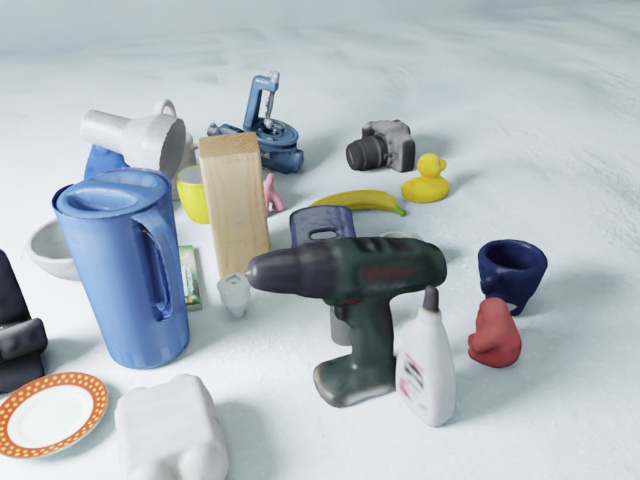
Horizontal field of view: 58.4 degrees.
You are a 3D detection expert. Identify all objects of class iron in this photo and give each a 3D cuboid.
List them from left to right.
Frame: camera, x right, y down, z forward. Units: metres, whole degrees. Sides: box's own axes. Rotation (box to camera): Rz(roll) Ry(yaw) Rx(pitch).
[{"bbox_3d":[-0.431,-0.188,1.209,0.118,0.141,0.258,-6,31,-5],"label":"iron"}]

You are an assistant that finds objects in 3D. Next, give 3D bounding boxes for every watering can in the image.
[{"bbox_3d":[-0.309,-0.184,1.143,0.173,0.194,0.100,-8,32,-9],"label":"watering can"}]

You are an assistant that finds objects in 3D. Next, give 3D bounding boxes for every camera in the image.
[{"bbox_3d":[0.120,-0.207,1.240,0.137,0.101,0.142,-16,34,-20],"label":"camera"}]

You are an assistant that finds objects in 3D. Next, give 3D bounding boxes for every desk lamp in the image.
[{"bbox_3d":[-0.338,-0.130,1.037,0.203,0.214,0.118,4,32,10],"label":"desk lamp"}]

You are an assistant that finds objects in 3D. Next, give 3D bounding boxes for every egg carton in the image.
[{"bbox_3d":[-0.156,0.209,0.602,0.107,0.069,0.150,-14,33,-18],"label":"egg carton"}]

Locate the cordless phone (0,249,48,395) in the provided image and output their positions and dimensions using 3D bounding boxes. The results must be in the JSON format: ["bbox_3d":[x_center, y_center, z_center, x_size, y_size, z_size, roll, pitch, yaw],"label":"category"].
[{"bbox_3d":[-0.420,0.100,0.690,0.148,0.185,0.093,-24,37,-31],"label":"cordless phone"}]

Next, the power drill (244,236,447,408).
[{"bbox_3d":[0.035,0.086,0.656,0.230,0.209,0.075,-14,33,-18],"label":"power drill"}]

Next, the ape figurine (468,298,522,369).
[{"bbox_3d":[0.215,0.110,0.716,0.078,0.092,0.075,-28,39,-35],"label":"ape figurine"}]

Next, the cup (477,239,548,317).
[{"bbox_3d":[0.253,0.064,0.787,0.091,0.095,0.118,24,40,37],"label":"cup"}]

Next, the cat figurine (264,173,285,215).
[{"bbox_3d":[-0.130,-0.118,1.094,0.127,0.118,0.067,25,41,38],"label":"cat figurine"}]

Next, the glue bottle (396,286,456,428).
[{"bbox_3d":[0.117,0.121,0.627,0.037,0.173,0.077,-20,35,-27],"label":"glue bottle"}]

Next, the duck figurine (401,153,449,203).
[{"bbox_3d":[0.205,-0.125,1.111,0.105,0.086,0.077,-18,34,-24],"label":"duck figurine"}]

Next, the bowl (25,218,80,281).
[{"bbox_3d":[-0.379,0.018,0.930,0.167,0.075,0.167,-2,31,1],"label":"bowl"}]

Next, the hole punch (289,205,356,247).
[{"bbox_3d":[0.008,0.003,0.909,0.108,0.091,0.101,-6,31,-6],"label":"hole punch"}]

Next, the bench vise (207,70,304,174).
[{"bbox_3d":[-0.142,-0.242,1.202,0.207,0.220,0.121,-4,31,-2],"label":"bench vise"}]
